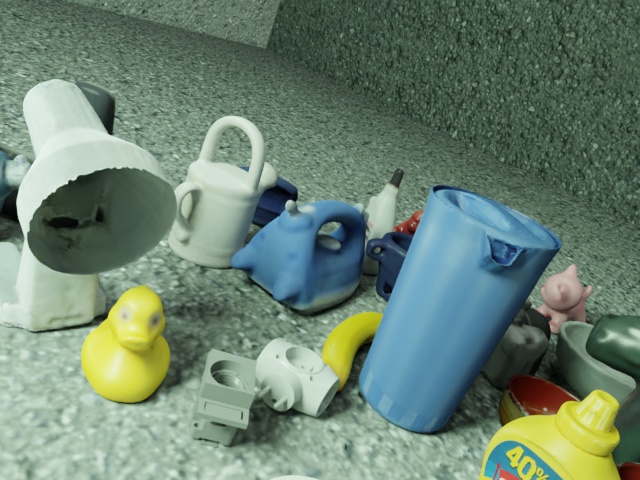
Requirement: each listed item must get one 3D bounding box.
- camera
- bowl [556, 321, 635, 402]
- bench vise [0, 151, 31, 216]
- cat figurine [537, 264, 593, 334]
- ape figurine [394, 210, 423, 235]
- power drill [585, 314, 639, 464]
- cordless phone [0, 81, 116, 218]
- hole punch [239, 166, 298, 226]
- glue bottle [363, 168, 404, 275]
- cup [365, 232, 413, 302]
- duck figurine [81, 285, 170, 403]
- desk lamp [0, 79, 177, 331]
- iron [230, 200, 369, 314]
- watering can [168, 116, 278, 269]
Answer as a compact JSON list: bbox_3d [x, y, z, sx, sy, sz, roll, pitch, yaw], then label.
[{"bbox_3d":[0.270,0.125,0.799,0.137,0.101,0.142,9,25,-29],"label":"camera"},{"bbox_3d":[0.400,0.191,0.802,0.167,0.075,0.167,19,22,-7],"label":"bowl"},{"bbox_3d":[-0.400,-0.121,0.587,0.208,0.220,0.121,9,25,-30],"label":"bench vise"},{"bbox_3d":[0.423,0.099,0.982,0.128,0.118,0.067,6,26,-34],"label":"cat figurine"},{"bbox_3d":[0.167,-0.012,1.040,0.077,0.092,0.076,31,23,22],"label":"ape figurine"},{"bbox_3d":[0.375,0.189,0.600,0.229,0.208,0.076,31,23,23],"label":"power drill"},{"bbox_3d":[-0.320,-0.114,0.692,0.147,0.185,0.094,19,21,-6],"label":"cordless phone"},{"bbox_3d":[-0.092,-0.080,0.958,0.108,0.091,0.101,21,21,-2],"label":"hole punch"},{"bbox_3d":[0.095,-0.035,0.914,0.037,0.173,0.078,8,25,-31],"label":"glue bottle"},{"bbox_3d":[0.109,0.045,0.844,0.118,0.095,0.091,11,24,-25],"label":"cup"},{"bbox_3d":[-0.167,0.080,0.514,0.078,0.086,0.104,13,23,-21],"label":"duck figurine"},{"bbox_3d":[-0.233,-0.023,0.520,0.118,0.213,0.202,-1,31,-45],"label":"desk lamp"},{"bbox_3d":[0.007,0.003,0.785,0.118,0.141,0.259,33,24,27],"label":"iron"},{"bbox_3d":[-0.125,-0.071,0.763,0.101,0.194,0.173,23,21,4],"label":"watering can"}]
